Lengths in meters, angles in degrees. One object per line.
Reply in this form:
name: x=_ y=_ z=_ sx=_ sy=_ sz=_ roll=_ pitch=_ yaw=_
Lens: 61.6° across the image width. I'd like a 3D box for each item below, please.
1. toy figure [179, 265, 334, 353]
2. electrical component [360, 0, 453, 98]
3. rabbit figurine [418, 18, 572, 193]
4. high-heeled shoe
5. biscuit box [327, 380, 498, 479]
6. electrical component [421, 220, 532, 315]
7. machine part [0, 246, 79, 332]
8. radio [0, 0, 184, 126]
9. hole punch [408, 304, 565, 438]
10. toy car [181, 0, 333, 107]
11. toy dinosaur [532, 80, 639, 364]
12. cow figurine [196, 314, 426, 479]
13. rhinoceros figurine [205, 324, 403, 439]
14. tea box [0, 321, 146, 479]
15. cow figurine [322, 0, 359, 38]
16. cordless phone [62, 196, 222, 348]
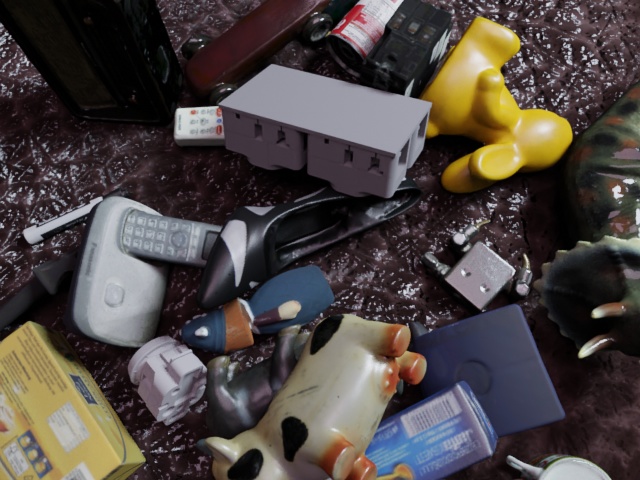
toy figure: x=-0.063 y=0.075 z=0.541 sx=0.154 sy=0.064 sz=0.058 roll=-24 pitch=76 yaw=-7
electrical component: x=0.097 y=-0.200 z=0.609 sx=0.058 sy=0.114 sz=0.134 roll=31 pitch=69 yaw=9
rabbit figurine: x=0.192 y=-0.128 z=0.584 sx=0.173 sy=0.122 sz=0.162 roll=30 pitch=75 yaw=-7
high-heeled shoe: x=-0.001 y=-0.002 z=0.532 sx=0.145 sy=0.086 sz=0.249 roll=15 pitch=47 yaw=22
biscuit box: x=0.049 y=0.192 z=0.461 sx=0.203 sy=0.062 sz=0.059 roll=-31 pitch=69 yaw=12
electrical component: x=0.167 y=0.030 z=0.558 sx=0.078 sy=0.045 sz=0.102 roll=-38 pitch=73 yaw=-13
machine part: x=-0.301 y=0.055 z=0.559 sx=0.139 sy=0.084 sz=0.039 roll=-40 pitch=110 yaw=-1
radio: x=-0.233 y=-0.209 z=0.568 sx=0.131 sy=0.229 sz=0.073 roll=7 pitch=73 yaw=1
hole punch: x=0.152 y=0.128 z=0.502 sx=0.116 sy=0.092 sz=0.142 roll=-17 pitch=74 yaw=0
toy car: x=-0.074 y=-0.240 z=0.644 sx=0.202 sy=0.053 sz=0.089 roll=-34 pitch=77 yaw=9
toy dinosaur: x=0.313 y=-0.043 z=0.544 sx=0.192 sy=0.131 sz=0.405 roll=5 pitch=63 yaw=0
cow figurine: x=-0.013 y=0.146 z=0.426 sx=0.127 sy=0.085 sz=0.195 roll=12 pitch=62 yaw=42
rhinoceros figurine: x=-0.017 y=0.140 z=0.510 sx=0.190 sy=0.073 sz=0.112 roll=-15 pitch=68 yaw=-3
tea box: x=-0.259 y=0.174 z=0.510 sx=0.098 sy=0.068 sz=0.170 roll=-37 pitch=71 yaw=-11
cow figurine: x=0.043 y=-0.333 z=0.686 sx=0.167 sy=0.068 sz=0.098 roll=-36 pitch=78 yaw=-7
cordless phone: x=-0.153 y=0.042 z=0.557 sx=0.184 sy=0.088 sz=0.146 roll=9 pitch=69 yaw=-14
